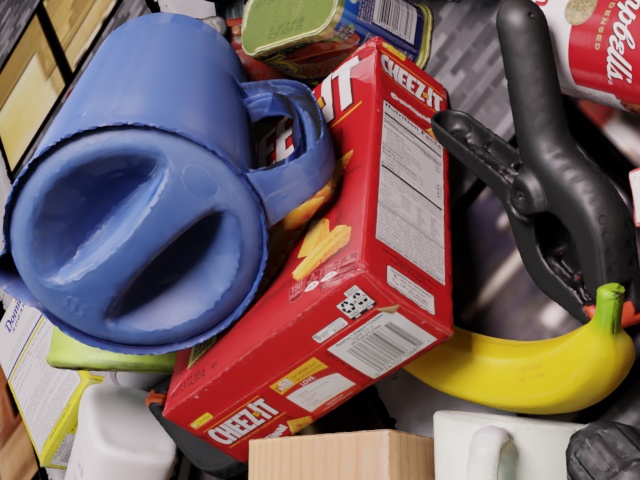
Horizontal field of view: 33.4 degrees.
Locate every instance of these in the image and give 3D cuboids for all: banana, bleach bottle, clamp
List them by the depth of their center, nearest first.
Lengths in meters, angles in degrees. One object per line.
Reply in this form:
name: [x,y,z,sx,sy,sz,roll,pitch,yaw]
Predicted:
banana: [0.093,0.057,0.557,0.198,0.037,0.069,-10,99,55]
clamp: [0.112,-0.027,0.560,0.120,0.039,0.171,127,124,-71]
clamp: [-0.034,0.119,0.688,0.210,0.036,0.164,-11,68,38]
bleach bottle: [-0.172,0.237,0.776,0.103,0.068,0.251,-122,49,-64]

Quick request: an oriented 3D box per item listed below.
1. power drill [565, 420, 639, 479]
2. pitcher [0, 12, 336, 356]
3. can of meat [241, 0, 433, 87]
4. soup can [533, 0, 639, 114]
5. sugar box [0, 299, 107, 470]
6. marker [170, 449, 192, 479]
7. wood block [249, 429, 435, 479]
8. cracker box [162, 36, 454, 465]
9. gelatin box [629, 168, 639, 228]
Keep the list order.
power drill: [0.202,0.091,0.394,0.188,0.057,0.185,-46,45,9]
pitcher: [-0.087,-0.054,0.632,0.243,0.149,0.145,-96,30,-61]
can of meat: [0.009,-0.138,0.709,0.102,0.083,0.057,-6,71,47]
soup can: [0.151,-0.103,0.547,0.102,0.068,0.068,29,98,51]
sugar box: [-0.225,0.105,0.912,0.093,0.048,0.176,-58,38,16]
marker: [-0.099,0.153,0.770,0.020,0.020,0.121,6,80,49]
wood block: [0.022,0.206,0.538,0.091,0.090,0.206,-11,70,32]
cracker box: [-0.004,0.001,0.629,0.164,0.072,0.213,-37,30,33]
gelatin box: [0.193,-0.020,0.464,0.089,0.073,0.030,-20,62,42]
